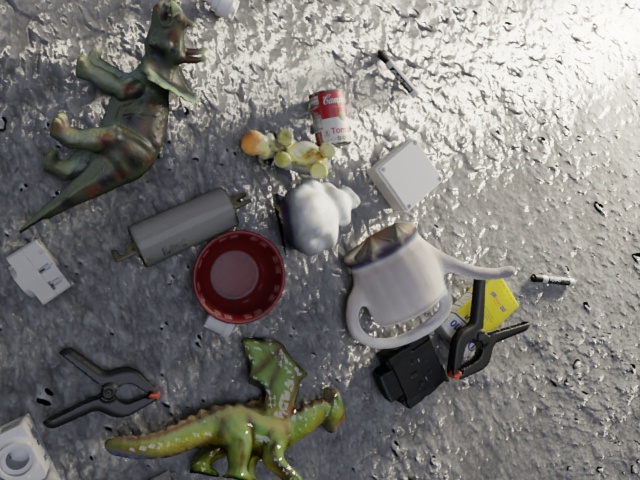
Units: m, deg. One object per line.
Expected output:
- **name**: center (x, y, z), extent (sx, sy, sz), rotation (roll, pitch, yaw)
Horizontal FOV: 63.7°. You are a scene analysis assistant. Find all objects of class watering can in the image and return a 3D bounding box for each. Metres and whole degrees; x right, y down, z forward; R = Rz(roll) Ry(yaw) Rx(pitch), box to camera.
- **watering can**: center (0.193, 0.065, 0.994), extent (0.349, 0.104, 0.223), rotation (-28, 99, -6)

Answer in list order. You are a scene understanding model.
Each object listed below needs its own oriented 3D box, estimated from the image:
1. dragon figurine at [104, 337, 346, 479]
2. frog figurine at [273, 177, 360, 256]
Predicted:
- **dragon figurine**: center (-0.128, 0.291, 0.900), extent (0.408, 0.120, 0.247), rotation (22, 64, -20)
- **frog figurine**: center (0.003, -0.047, 0.934), extent (0.160, 0.121, 0.139), rotation (-14, 75, -9)
